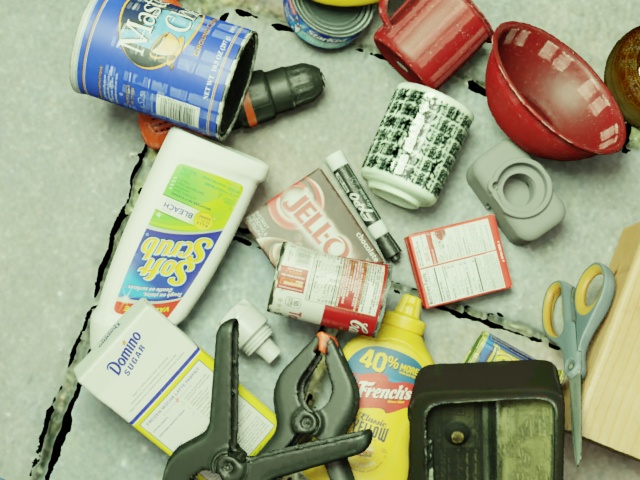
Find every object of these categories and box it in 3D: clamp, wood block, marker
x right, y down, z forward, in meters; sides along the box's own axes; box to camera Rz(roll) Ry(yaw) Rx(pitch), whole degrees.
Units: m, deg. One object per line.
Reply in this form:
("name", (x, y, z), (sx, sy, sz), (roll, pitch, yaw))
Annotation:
("clamp", (-0.065, 0.196, 0.928), (0.164, 0.036, 0.210), (32, 96, 11))
("wood block", (0.297, 0.095, 0.988), (0.090, 0.091, 0.206), (22, 84, 2))
("marker", (0.043, -0.031, 1.034), (0.020, 0.020, 0.121), (-31, 85, -4))
("clamp", (0.001, 0.172, 0.952), (0.120, 0.039, 0.171), (18, 87, 10))

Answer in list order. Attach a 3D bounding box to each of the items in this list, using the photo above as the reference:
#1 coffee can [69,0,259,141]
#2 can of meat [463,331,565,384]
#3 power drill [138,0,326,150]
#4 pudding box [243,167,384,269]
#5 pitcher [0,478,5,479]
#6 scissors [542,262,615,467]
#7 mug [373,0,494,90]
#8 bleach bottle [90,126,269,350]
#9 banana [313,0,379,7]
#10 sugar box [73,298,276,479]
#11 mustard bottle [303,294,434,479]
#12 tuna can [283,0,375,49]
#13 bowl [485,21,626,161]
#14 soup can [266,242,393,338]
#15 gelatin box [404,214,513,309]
("coffee can", (-0.137, -0.159, 0.951), (0.140, 0.103, 0.103), (19, 84, 3))
("can of meat", (0.166, 0.147, 0.998), (0.084, 0.057, 0.102), (29, 84, 4))
("power drill", (-0.103, -0.195, 1.031), (0.184, 0.057, 0.187), (-17, 84, -2))
("pudding box", (-0.007, 0.001, 1.020), (0.090, 0.039, 0.113), (-34, 86, -4))
("pitcher", (-0.301, 0.282, 0.950), (0.243, 0.145, 0.149), (23, 71, 5))
("scissors", (0.238, 0.097, 0.946), (0.016, 0.201, 0.096), (26, 123, -20))
("mug", (0.099, -0.201, 1.011), (0.081, 0.093, 0.117), (-45, 127, 0))
("bleach bottle", (-0.141, 0.027, 0.993), (0.102, 0.068, 0.251), (22, 96, -14))
("banana", (0.047, -0.258, 1.015), (0.197, 0.037, 0.069), (-16, 82, -28))
("sugar box", (-0.127, 0.142, 0.970), (0.093, 0.048, 0.176), (-47, 108, -6))
("mustard bottle", (0.057, 0.143, 0.996), (0.096, 0.058, 0.191), (19, 83, 3))
("tuna can", (0.008, -0.230, 1.035), (0.086, 0.034, 0.086), (5, 73, -17))
("bowl", (0.210, -0.128, 1.004), (0.162, 0.161, 0.055), (46, 129, 4))
("soup can", (0.009, 0.044, 0.961), (0.102, 0.068, 0.068), (13, 84, 0))
("gelatin box", (0.132, 0.021, 1.024), (0.089, 0.030, 0.073), (-14, 86, -2))
